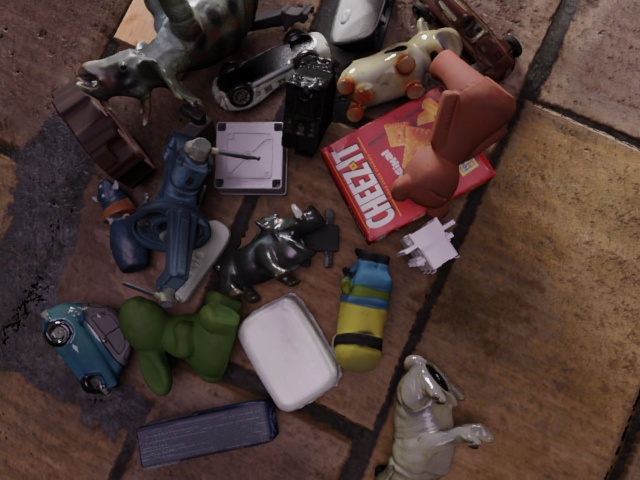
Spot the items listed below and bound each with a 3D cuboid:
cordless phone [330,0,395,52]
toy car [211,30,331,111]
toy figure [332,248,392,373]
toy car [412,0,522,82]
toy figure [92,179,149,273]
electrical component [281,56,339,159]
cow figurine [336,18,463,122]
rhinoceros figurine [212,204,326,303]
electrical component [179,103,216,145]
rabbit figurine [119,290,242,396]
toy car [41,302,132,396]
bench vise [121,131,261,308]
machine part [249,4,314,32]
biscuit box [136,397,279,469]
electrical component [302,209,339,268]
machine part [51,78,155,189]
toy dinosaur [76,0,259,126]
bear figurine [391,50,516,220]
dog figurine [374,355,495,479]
[{"bbox_3d":[0.071,-0.376,0.801,0.089,0.184,0.146,16,85,1],"label":"cordless phone"},{"bbox_3d":[-0.079,-0.269,0.859,0.202,0.056,0.074,-26,56,2],"label":"toy car"},{"bbox_3d":[0.063,0.105,0.798,0.082,0.089,0.180,12,88,10],"label":"toy figure"},{"bbox_3d":[0.232,-0.335,0.853,0.089,0.053,0.202,-38,84,2],"label":"toy car"},{"bbox_3d":[-0.317,-0.024,0.856,0.064,0.057,0.154,-19,78,-4],"label":"toy figure"},{"bbox_3d":[-0.015,-0.195,0.814,0.058,0.134,0.115,15,42,8],"label":"electrical component"},{"bbox_3d":[0.124,-0.266,0.827,0.195,0.127,0.085,-19,126,17],"label":"cow figurine"},{"bbox_3d":[-0.073,0.019,0.819,0.190,0.073,0.112,-32,64,14],"label":"rhinoceros figurine"},{"bbox_3d":[-0.197,-0.170,0.845,0.045,0.102,0.078,39,78,11],"label":"electrical component"},{"bbox_3d":[-0.216,0.141,0.804,0.170,0.121,0.159,16,107,-9],"label":"rabbit figurine"},{"bbox_3d":[-0.342,0.152,0.819,0.103,0.109,0.161,-37,92,-18],"label":"toy car"},{"bbox_3d":[-0.199,-0.026,0.760,0.223,0.128,0.241,-35,47,38],"label":"bench vise"},{"bbox_3d":[-0.082,-0.356,0.871,0.139,0.084,0.039,-5,129,13],"label":"machine part"},{"bbox_3d":[-0.166,0.288,0.810,0.203,0.059,0.062,-12,82,3],"label":"biscuit box"},{"bbox_3d":[-0.002,-0.003,0.848,0.063,0.021,0.094,2,85,5],"label":"electrical component"},{"bbox_3d":[-0.324,-0.161,0.817,0.056,0.179,0.179,-38,83,-4],"label":"machine part"},{"bbox_3d":[-0.164,-0.328,0.784,0.131,0.191,0.405,19,55,31],"label":"toy dinosaur"},{"bbox_3d":[0.175,-0.137,0.744,0.120,0.132,0.195,19,121,-26],"label":"bear figurine"},{"bbox_3d":[0.126,0.285,0.780,0.190,0.121,0.172,-43,49,16],"label":"dog figurine"}]
